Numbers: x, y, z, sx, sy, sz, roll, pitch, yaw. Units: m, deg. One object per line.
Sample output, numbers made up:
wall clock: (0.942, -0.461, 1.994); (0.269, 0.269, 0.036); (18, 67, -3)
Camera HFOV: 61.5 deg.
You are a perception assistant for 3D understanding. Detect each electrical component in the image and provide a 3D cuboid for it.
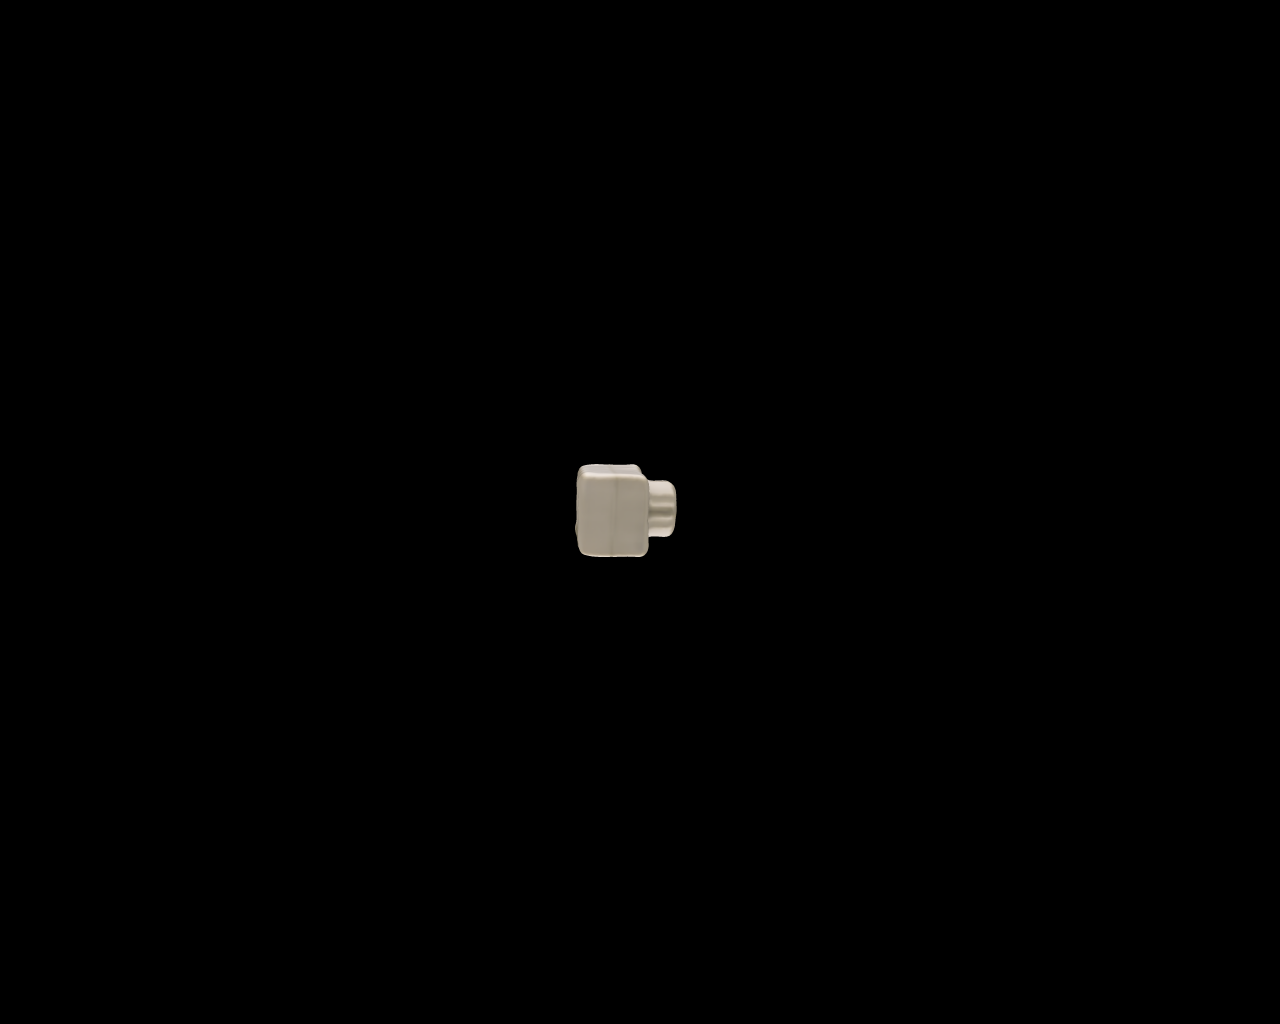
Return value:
electrical component: (0.001, -0.003, 0.650); (0.076, 0.047, 0.083); (0, 7, -4)
